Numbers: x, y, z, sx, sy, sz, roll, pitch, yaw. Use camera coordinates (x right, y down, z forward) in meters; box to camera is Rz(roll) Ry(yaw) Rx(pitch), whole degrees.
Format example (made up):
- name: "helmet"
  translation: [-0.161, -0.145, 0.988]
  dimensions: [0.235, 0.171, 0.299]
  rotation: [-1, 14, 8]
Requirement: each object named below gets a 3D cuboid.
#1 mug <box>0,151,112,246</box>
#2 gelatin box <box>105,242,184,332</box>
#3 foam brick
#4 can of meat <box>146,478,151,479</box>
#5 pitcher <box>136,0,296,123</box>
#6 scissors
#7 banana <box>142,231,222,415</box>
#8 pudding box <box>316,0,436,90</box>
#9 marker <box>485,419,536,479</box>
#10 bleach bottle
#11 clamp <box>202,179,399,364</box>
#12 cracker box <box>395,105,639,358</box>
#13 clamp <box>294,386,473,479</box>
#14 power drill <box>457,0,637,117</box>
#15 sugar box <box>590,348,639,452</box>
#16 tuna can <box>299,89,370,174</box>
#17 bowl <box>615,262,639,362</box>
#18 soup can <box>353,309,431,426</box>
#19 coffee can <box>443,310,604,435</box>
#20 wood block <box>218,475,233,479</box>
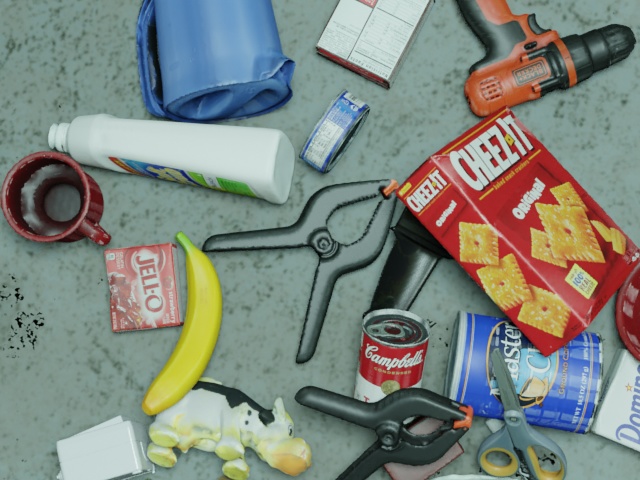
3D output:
- name: "mug"
  translation: [-0.265, -0.034, 1.115]
  dimensions: [0.117, 0.081, 0.093]
  rotation: [35, 88, 6]
- name: "gelatin box"
  translation: [-0.186, 0.050, 1.128]
  dimensions: [0.073, 0.030, 0.089]
  rotation: [-6, 85, 3]
- name: "foam brick"
  translation: [0.101, 0.213, 1.086]
  dimensions: [0.078, 0.053, 0.051]
  rotation: [-36, 84, 1]
- name: "can of meat"
  translation: [-0.192, 0.308, 1.095]
  dimensions: [0.084, 0.057, 0.102]
  rotation: [-28, 84, -2]
- name: "pitcher"
  translation: [-0.121, -0.247, 1.110]
  dimensions: [0.149, 0.145, 0.243]
  rotation: [-8, 81, -11]
- name: "scissors"
  translation: [0.172, 0.176, 1.027]
  dimensions: [0.096, 0.016, 0.201]
  rotation: [-16, 127, 32]
- name: "banana"
  translation: [-0.136, 0.091, 1.094]
  dimensions: [0.069, 0.037, 0.197]
  rotation: [18, 61, -22]
- name: "pudding box"
  translation: [0.059, -0.230, 1.135]
  dimensions: [0.090, 0.039, 0.113]
  rotation: [28, 89, 5]
- name: "marker"
  translation: [0.211, 0.232, 1.094]
  dimensions: [0.020, 0.020, 0.121]
  rotation: [-33, 84, 0]
- name: "bleach bottle"
  translation: [-0.159, -0.092, 1.115]
  dimensions: [0.251, 0.102, 0.068]
  rotation: [8, 80, 11]
- name: "clamp"
  translation: [-0.007, 0.001, 1.116]
  dimensions: [0.164, 0.036, 0.210]
  rotation: [43, 87, -2]
- name: "cracker box"
  translation: [0.201, -0.015, 1.045]
  dimensions: [0.214, 0.163, 0.072]
  rotation: [49, 133, 6]
- name: "clamp"
  translation: [0.065, 0.195, 1.038]
  dimensions: [0.172, 0.039, 0.120]
  rotation: [-4, 112, 16]
- name: "power drill"
  translation: [0.215, -0.241, 1.116]
  dimensions: [0.184, 0.057, 0.188]
  rotation: [-22, 84, 1]
- name: "sugar box"
  translation: [0.370, 0.185, 1.076]
  dimensions: [0.176, 0.048, 0.093]
  rotation: [22, 87, 4]
- name: "tuna can"
  translation: [0.016, -0.111, 1.103]
  dimensions: [0.034, 0.086, 0.086]
  rotation: [35, 88, 3]
- name: "bowl"
  translation: [0.380, 0.073, 1.058]
  dimensions: [0.162, 0.055, 0.162]
  rotation: [-19, 51, 25]
- name: "soup can"
  translation: [0.070, 0.129, 1.067]
  dimensions: [0.068, 0.068, 0.102]
  rotation: [8, 117, 4]
- name: "coffee can"
  translation: [0.200, 0.132, 1.062]
  dimensions: [0.140, 0.103, 0.103]
  rotation: [9, 86, 4]
- name: "wood block"
  translation: [-0.091, 0.353, 1.067]
  dimensions: [0.091, 0.090, 0.206]
  rotation: [16, 87, 5]
